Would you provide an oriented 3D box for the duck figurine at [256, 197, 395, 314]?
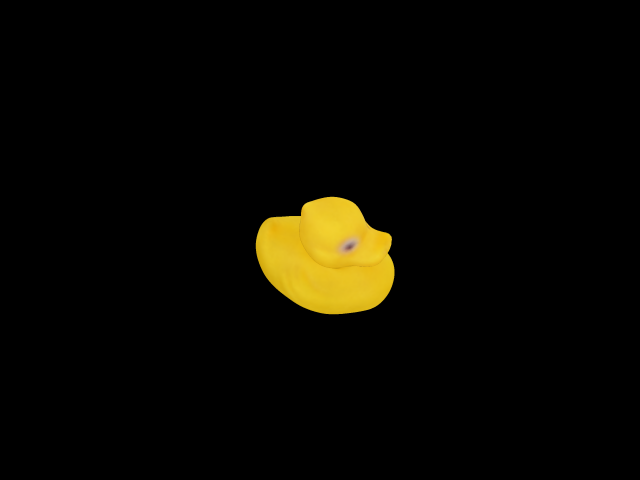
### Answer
[{"bbox_3d":[0.004,0.001,0.400,0.104,0.086,0.077,18,62,10],"label":"duck figurine"}]
